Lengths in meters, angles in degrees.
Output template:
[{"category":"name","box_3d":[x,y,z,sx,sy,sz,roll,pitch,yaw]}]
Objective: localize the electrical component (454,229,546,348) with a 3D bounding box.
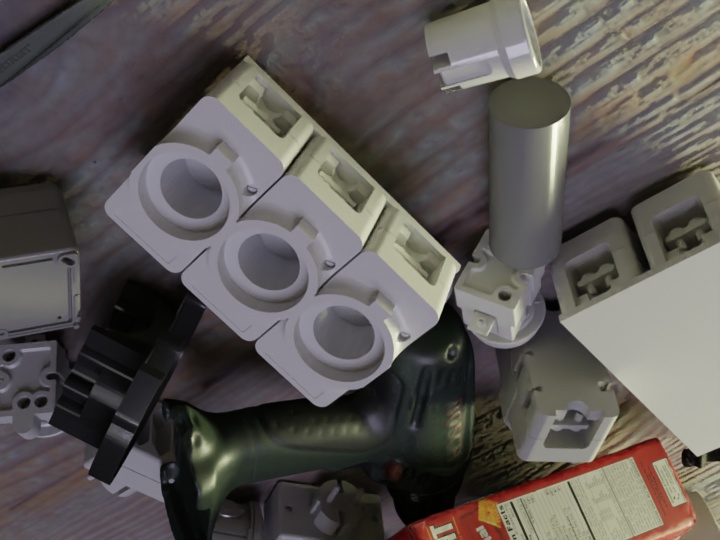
[{"category":"electrical component","box_3d":[0.083,0.014,0.623,0.048,0.066,0.055,20,153,23]}]

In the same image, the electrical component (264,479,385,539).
[{"category":"electrical component","box_3d":[-0.020,0.181,0.797,0.083,0.047,0.075,12,134,-19]}]

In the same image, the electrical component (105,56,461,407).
[{"category":"electrical component","box_3d":[-0.038,-0.014,0.528,0.150,0.061,0.089,44,122,-11]}]

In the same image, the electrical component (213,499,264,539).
[{"category":"electrical component","box_3d":[-0.103,0.208,0.794,0.051,0.080,0.080,13,135,-12]}]

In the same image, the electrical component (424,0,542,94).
[{"category":"electrical component","box_3d":[0.057,-0.105,0.501,0.046,0.040,0.040,-14,137,17]}]

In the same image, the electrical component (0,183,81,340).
[{"category":"electrical component","box_3d":[-0.197,-0.003,0.552,0.096,0.061,0.061,-10,141,-22]}]

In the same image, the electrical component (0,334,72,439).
[{"category":"electrical component","box_3d":[-0.195,0.074,0.654,0.048,0.066,0.055,-5,157,-1]}]

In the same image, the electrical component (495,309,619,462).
[{"category":"electrical component","box_3d":[0.117,0.069,0.659,0.050,0.089,0.055,3,137,-9]}]

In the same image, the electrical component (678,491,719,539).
[{"category":"electrical component","box_3d":[0.253,0.223,0.840,0.064,0.099,0.099,-19,136,4]}]

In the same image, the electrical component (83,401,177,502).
[{"category":"electrical component","box_3d":[-0.152,0.128,0.724,0.076,0.047,0.083,-34,131,27]}]

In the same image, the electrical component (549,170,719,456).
[{"category":"electrical component","box_3d":[0.205,0.030,0.648,0.105,0.060,0.186,-30,133,24]}]

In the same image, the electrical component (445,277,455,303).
[{"category":"electrical component","box_3d":[0.000,0.000,0.604,0.079,0.043,0.077,-30,132,23]}]
